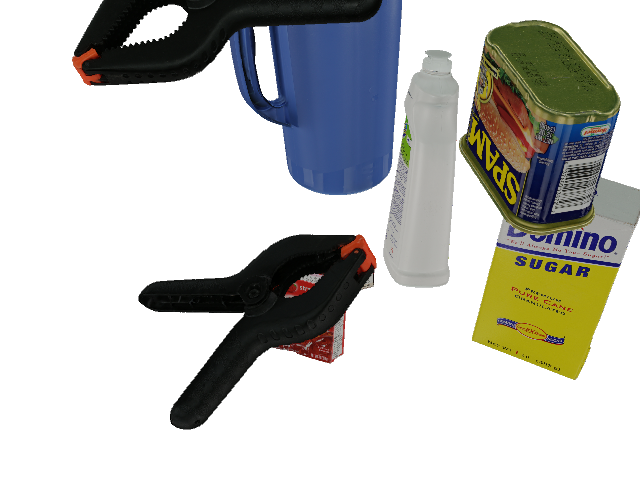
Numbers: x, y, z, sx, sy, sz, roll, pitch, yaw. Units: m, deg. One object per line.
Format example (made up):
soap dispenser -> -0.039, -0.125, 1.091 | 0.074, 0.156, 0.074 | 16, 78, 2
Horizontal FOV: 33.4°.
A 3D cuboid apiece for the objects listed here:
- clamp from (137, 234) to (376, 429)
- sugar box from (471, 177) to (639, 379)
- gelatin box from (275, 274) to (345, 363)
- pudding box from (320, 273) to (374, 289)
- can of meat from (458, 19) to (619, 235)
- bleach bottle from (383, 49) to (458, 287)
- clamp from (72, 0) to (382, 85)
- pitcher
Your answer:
clamp -> -0.041, 0.054, 0.714 | 0.171, 0.120, 0.039 | -22, -33, 13
sugar box -> 0.178, 0.024, 0.819 | 0.093, 0.176, 0.048 | 20, 49, 15
gelatin box -> -0.021, 0.065, 0.974 | 0.089, 0.073, 0.030 | 13, 20, 26
pudding box -> 0.004, 0.043, 1.457 | 0.113, 0.039, 0.090 | -15, 27, -26
can of meat -> 0.127, -0.068, 0.627 | 0.057, 0.084, 0.102 | -9, 44, -15
bleach bottle -> 0.116, -0.081, 1.172 | 0.068, 0.251, 0.102 | 0, 26, -10
clamp -> -0.073, -0.166, 0.744 | 0.210, 0.165, 0.036 | -39, -20, -8
pitcher -> 0.006, -0.165, 1.025 | 0.149, 0.243, 0.145 | 7, 38, 13
